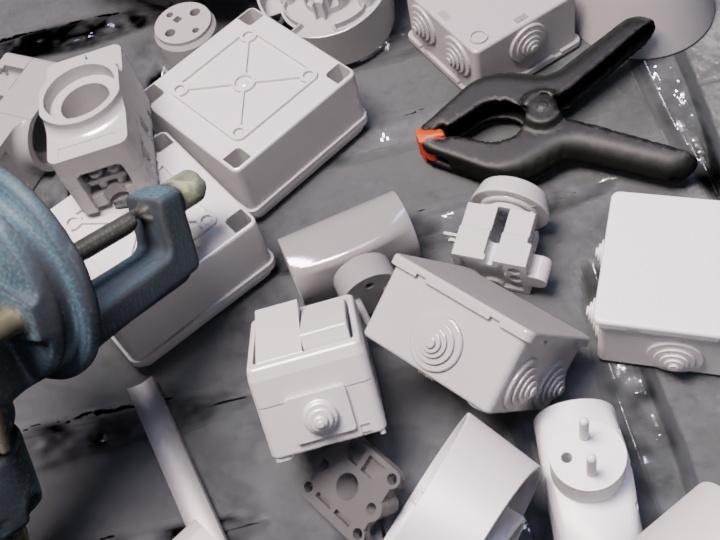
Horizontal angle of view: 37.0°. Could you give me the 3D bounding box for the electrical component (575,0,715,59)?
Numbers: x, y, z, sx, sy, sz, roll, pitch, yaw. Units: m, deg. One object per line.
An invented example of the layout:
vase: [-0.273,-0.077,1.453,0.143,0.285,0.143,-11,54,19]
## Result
electrical component: [0.191,-0.198,0.739,0.099,0.064,0.099,-12,43,11]

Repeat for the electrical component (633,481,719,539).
electrical component: [0.156,0.153,0.476,0.064,0.099,0.099,-32,56,-4]

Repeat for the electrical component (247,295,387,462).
electrical component: [-0.025,0.054,0.573,0.062,0.061,0.096,-15,17,1]

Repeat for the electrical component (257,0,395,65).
electrical component: [-0.023,-0.195,0.764,0.099,0.064,0.099,-5,56,8]

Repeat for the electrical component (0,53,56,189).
electrical component: [-0.237,-0.101,0.752,0.056,0.050,0.089,14,60,20]

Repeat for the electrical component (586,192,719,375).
electrical component: [0.179,0.009,0.597,0.100,0.048,0.099,7,58,15]

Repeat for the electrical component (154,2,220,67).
electrical component: [-0.117,-0.155,0.762,0.045,0.055,0.045,-5,56,8]

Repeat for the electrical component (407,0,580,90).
electrical component: [0.090,-0.174,0.737,0.100,0.048,0.099,-32,56,-11]

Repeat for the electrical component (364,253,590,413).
electrical component: [0.062,0.035,0.574,0.100,0.100,0.048,31,101,29]

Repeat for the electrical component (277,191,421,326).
electrical component: [0.000,0.000,0.641,0.077,0.044,0.079,-23,55,-5]

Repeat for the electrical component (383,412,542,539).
electrical component: [0.043,0.121,0.523,0.064,0.099,0.099,30,66,20]

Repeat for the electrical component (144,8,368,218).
electrical component: [-0.071,-0.106,0.719,0.109,0.056,0.109,-42,59,-17]

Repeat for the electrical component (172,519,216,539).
electrical component: [-0.059,0.184,0.509,0.057,0.078,0.113,-42,59,-20]

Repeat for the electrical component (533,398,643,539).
electrical component: [0.112,0.099,0.531,0.043,0.079,0.077,-9,56,6]

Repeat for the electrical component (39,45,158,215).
electrical component: [-0.160,-0.089,0.656,0.050,0.055,0.089,-17,51,4]

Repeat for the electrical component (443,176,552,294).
electrical component: [0.085,-0.022,0.639,0.066,0.048,0.055,11,67,18]

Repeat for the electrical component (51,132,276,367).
electrical component: [-0.129,-0.014,0.669,0.109,0.056,0.109,-38,58,-14]
